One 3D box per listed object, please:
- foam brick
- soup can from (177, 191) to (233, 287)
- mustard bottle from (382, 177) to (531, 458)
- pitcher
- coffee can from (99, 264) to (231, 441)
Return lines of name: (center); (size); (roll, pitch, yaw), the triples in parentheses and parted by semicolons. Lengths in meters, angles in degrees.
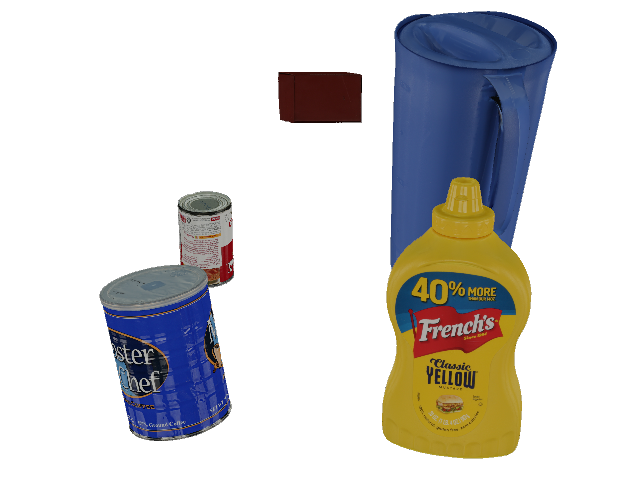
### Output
foam brick: (-0.001, -0.151, 1.123); (0.078, 0.051, 0.053); (-3, 12, -19)
soup can: (-0.142, -0.002, 1.323); (0.068, 0.102, 0.068); (1, 26, 0)
mustard bottle: (0.093, 0.051, 0.722); (0.096, 0.192, 0.058); (5, 20, 13)
pitcher: (0.125, -0.066, 0.927); (0.145, 0.243, 0.149); (19, 36, 25)
coffee can: (-0.148, 0.106, 1.026); (0.103, 0.140, 0.103); (-8, 17, 2)
